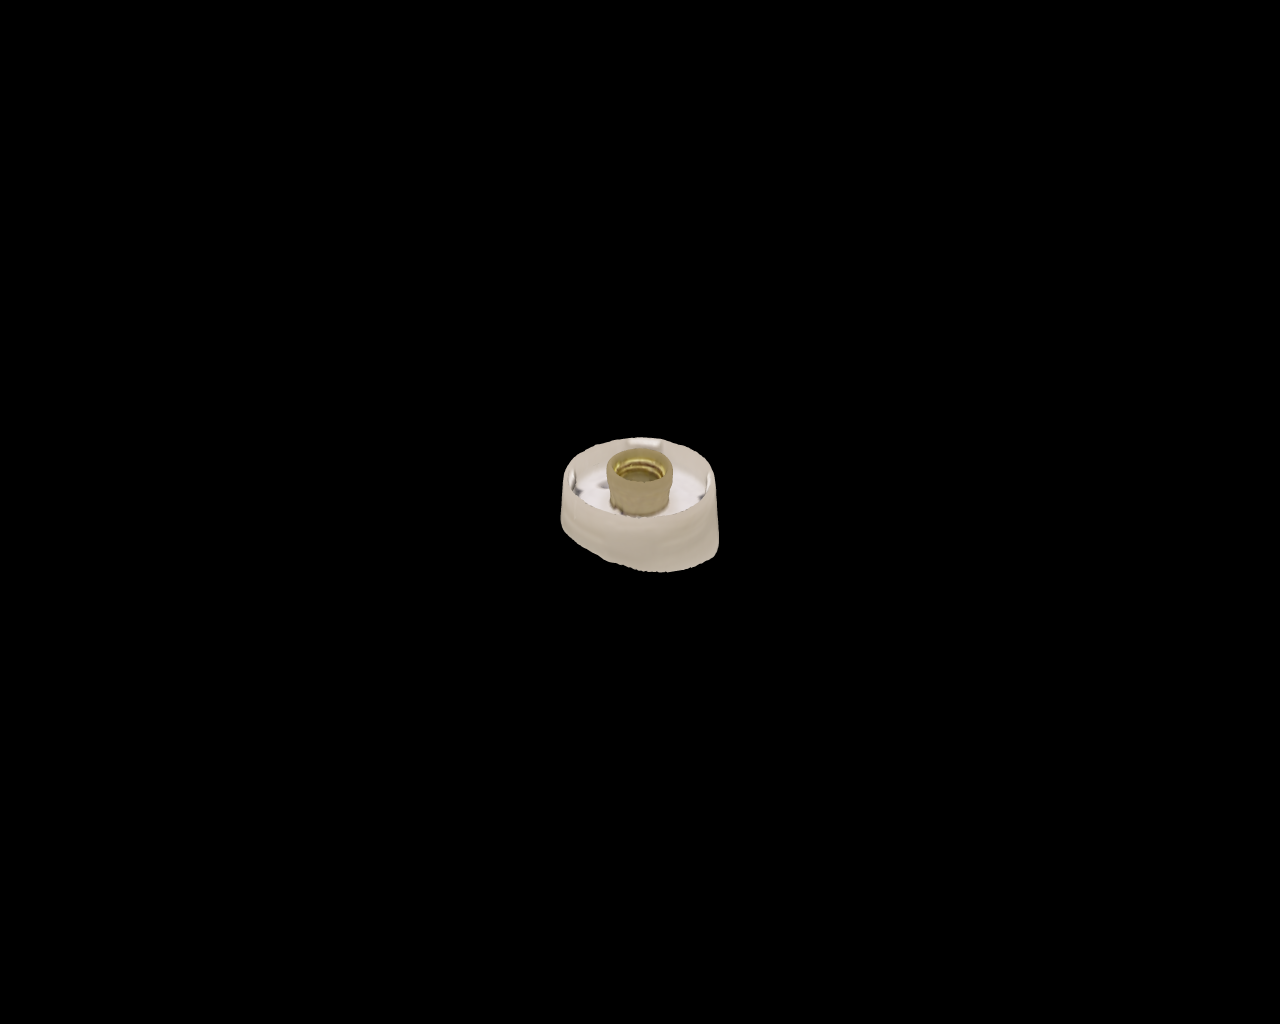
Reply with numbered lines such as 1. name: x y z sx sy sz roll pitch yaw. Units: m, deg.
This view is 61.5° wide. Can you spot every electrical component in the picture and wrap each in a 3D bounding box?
1. electrical component: 0.001 -0.003 0.650 0.099 0.064 0.099 0 34 0
